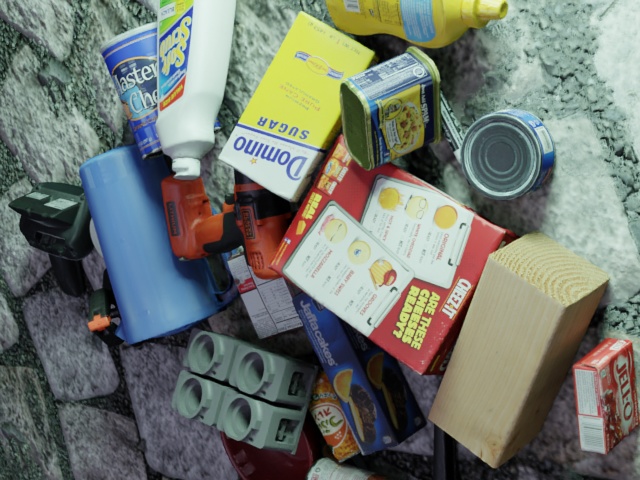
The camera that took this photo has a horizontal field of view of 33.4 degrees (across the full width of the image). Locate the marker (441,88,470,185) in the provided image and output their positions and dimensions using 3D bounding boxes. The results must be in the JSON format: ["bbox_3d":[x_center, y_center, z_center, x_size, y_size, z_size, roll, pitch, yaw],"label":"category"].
[{"bbox_3d":[0.132,-0.108,1.061,0.020,0.020,0.121,-29,86,45],"label":"marker"}]

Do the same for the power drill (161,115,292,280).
[{"bbox_3d":[-0.109,-0.046,1.223,0.188,0.057,0.184,-1,99,51],"label":"power drill"}]

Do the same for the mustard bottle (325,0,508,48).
[{"bbox_3d":[0.092,-0.234,1.018,0.192,0.058,0.096,20,132,36],"label":"mustard bottle"}]

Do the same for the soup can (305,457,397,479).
[{"bbox_3d":[0.039,0.301,1.256,0.102,0.068,0.068,11,114,35],"label":"soup can"}]

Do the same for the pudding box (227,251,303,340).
[{"bbox_3d":[-0.055,0.058,1.289,0.090,0.039,0.113,-21,94,45],"label":"pudding box"}]

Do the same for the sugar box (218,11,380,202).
[{"bbox_3d":[-0.022,-0.136,1.107,0.093,0.048,0.176,31,95,10],"label":"sugar box"}]

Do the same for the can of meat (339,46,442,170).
[{"bbox_3d":[0.069,-0.126,1.043,0.057,0.083,0.102,49,157,40],"label":"can of meat"}]

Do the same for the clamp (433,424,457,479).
[{"bbox_3d":[0.144,0.294,1.196,0.165,0.036,0.210,51,128,17],"label":"clamp"}]

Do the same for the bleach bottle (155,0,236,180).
[{"bbox_3d":[-0.138,-0.193,1.181,0.103,0.067,0.251,-6,79,46],"label":"bleach bottle"}]

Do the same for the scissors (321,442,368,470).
[{"bbox_3d":[0.066,0.330,1.299,0.202,0.016,0.096,47,130,20],"label":"scissors"}]

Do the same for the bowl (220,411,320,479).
[{"bbox_3d":[-0.053,0.248,1.350,0.162,0.055,0.162,18,118,37],"label":"bowl"}]

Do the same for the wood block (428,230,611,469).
[{"bbox_3d":[0.192,0.108,1.044,0.091,0.090,0.206,35,127,28],"label":"wood block"}]

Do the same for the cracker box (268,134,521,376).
[{"bbox_3d":[0.074,0.014,1.091,0.214,0.072,0.164,34,100,28],"label":"cracker box"}]

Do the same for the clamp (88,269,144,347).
[{"bbox_3d":[-0.284,0.091,1.451,0.039,0.171,0.120,-25,85,1],"label":"clamp"}]

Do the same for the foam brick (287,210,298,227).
[{"bbox_3d":[-0.008,0.001,1.212,0.051,0.052,0.078,-24,89,45],"label":"foam brick"}]

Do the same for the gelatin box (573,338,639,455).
[{"bbox_3d":[0.269,0.145,0.999,0.030,0.073,0.089,4,108,41],"label":"gelatin box"}]

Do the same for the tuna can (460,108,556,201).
[{"bbox_3d":[0.177,-0.081,1.012,0.086,0.033,0.086,10,107,33],"label":"tuna can"}]

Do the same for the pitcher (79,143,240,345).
[{"bbox_3d":[-0.208,0.000,1.356,0.145,0.149,0.243,-19,90,60],"label":"pitcher"}]

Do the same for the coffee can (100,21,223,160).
[{"bbox_3d":[-0.189,-0.178,1.270,0.103,0.102,0.140,-19,94,45],"label":"coffee can"}]
